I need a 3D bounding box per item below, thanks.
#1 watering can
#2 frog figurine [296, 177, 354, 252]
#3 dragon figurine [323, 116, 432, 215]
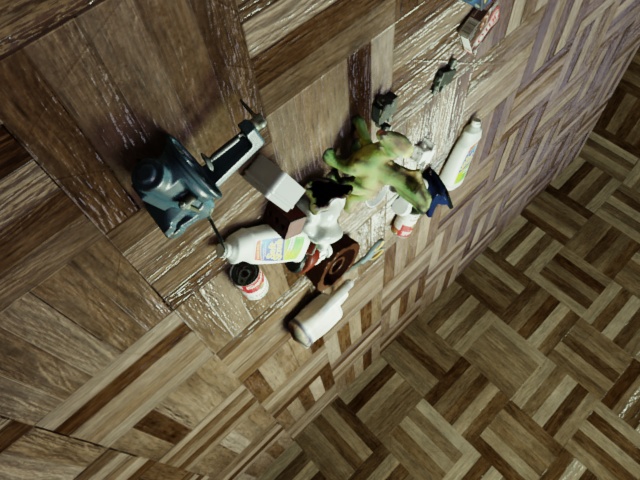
[{"bbox_3d":[0.004,0.223,1.584,0.227,0.105,0.342,-40,168,-18],"label":"watering can"},{"bbox_3d":[0.004,-0.059,1.171,0.140,0.123,0.155,-53,161,-34],"label":"frog figurine"},{"bbox_3d":[0.138,-0.125,1.161,0.123,0.245,0.401,-45,154,-17],"label":"dragon figurine"}]
